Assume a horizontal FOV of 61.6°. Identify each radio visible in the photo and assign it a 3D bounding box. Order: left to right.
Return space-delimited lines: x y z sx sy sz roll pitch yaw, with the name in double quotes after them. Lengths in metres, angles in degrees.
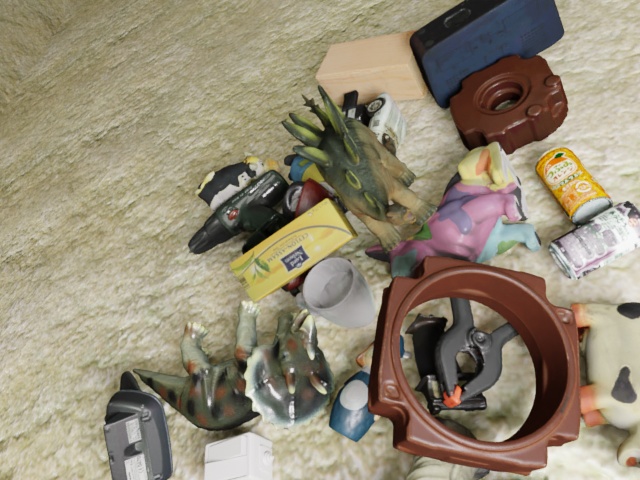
0.271 -0.334 0.890 0.230 0.131 0.073 -30 47 15 "radio"

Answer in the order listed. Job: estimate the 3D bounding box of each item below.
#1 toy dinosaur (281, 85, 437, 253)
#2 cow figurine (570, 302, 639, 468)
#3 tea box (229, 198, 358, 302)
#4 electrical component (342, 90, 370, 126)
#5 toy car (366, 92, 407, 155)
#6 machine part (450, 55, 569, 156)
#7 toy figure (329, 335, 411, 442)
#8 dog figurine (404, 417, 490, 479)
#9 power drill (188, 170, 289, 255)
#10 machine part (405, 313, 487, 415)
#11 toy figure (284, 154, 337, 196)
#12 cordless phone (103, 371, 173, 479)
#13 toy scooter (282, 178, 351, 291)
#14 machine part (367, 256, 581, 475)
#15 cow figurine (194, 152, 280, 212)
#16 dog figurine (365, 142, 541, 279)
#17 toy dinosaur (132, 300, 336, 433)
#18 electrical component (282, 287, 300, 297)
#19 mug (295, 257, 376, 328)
0.042 -0.122 0.764 0.105 0.198 0.472 -41 22 8 "toy dinosaur"
0.324 0.151 0.529 0.127 0.085 0.195 -13 48 30 "cow figurine"
-0.035 0.014 0.777 0.170 0.098 0.068 -33 86 7 "tea box"
0.060 -0.224 1.022 0.075 0.047 0.119 -15 51 27 "electrical component"
0.109 -0.166 0.925 0.056 0.073 0.202 -7 55 36 "toy car"
0.290 -0.213 0.841 0.179 0.056 0.179 -20 48 24 "machine part"
0.067 0.186 0.707 0.064 0.057 0.154 29 72 6 "toy figure"
0.141 0.295 0.545 0.172 0.121 0.190 35 66 22 "dog figurine"
-0.132 -0.020 0.984 0.232 0.086 0.207 -43 29 -4 "power drill"
0.151 0.152 0.667 0.084 0.039 0.139 -6 41 -8 "machine part"
0.005 -0.109 0.954 0.089 0.082 0.180 -47 42 0 "toy figure"
-0.301 0.297 0.863 0.089 0.146 0.184 -10 11 -25 "cordless phone"
-0.002 -0.003 0.856 0.135 0.075 0.183 12 87 12 "toy scooter"
0.158 0.126 0.560 0.201 0.087 0.201 11 62 2 "machine part"
-0.166 -0.123 1.076 0.167 0.098 0.068 -39 37 6 "cow figurine"
0.174 -0.019 0.748 0.219 0.108 0.191 -22 49 25 "dog figurine"
-0.134 0.211 0.797 0.405 0.131 0.192 -29 45 24 "toy dinosaur"
-0.045 0.053 0.910 0.063 0.021 0.094 -39 44 4 "electrical component"
0.027 0.089 0.769 0.110 0.107 0.081 -25 47 22 "mug"
